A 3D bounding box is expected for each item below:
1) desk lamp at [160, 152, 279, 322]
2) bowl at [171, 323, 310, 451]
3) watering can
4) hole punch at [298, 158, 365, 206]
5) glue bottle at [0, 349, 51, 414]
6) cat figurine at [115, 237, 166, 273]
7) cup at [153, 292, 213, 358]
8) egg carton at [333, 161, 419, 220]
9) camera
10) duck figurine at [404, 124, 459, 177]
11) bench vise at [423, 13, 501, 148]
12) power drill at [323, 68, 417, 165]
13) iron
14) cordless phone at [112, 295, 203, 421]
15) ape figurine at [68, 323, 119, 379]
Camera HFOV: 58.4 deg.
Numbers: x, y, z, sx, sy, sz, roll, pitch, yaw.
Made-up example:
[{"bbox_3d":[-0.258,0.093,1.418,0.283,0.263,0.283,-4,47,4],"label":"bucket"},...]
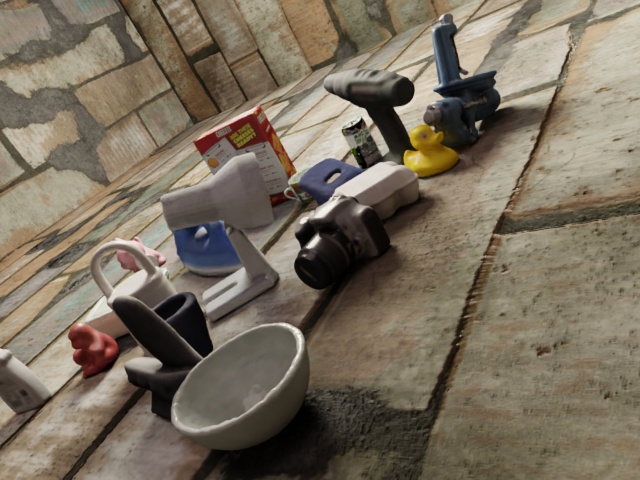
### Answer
[{"bbox_3d":[-0.149,-0.012,0.940,0.203,0.214,0.117,-32,22,-6],"label":"desk lamp"},{"bbox_3d":[-0.074,0.172,0.631,0.167,0.075,0.167,-25,22,11],"label":"bowl"},{"bbox_3d":[-0.297,0.084,0.938,0.101,0.194,0.172,-34,22,-11],"label":"watering can"},{"bbox_3d":[0.031,-0.105,1.090,0.109,0.091,0.100,-43,25,-31],"label":"hole punch"},{"bbox_3d":[-0.538,0.218,0.972,0.078,0.173,0.037,-20,24,22],"label":"glue bottle"},{"bbox_3d":[-0.418,0.034,1.305,0.067,0.118,0.127,-26,22,7],"label":"cat figurine"},{"bbox_3d":[-0.210,0.139,0.844,0.117,0.095,0.092,-7,30,43],"label":"cup"},{"bbox_3d":[0.093,-0.076,0.977,0.150,0.069,0.107,-32,22,-7],"label":"egg carton"},{"bbox_3d":[0.008,0.003,0.865,0.142,0.101,0.137,-4,33,47],"label":"camera"},{"bbox_3d":[0.189,-0.167,1.035,0.104,0.086,0.078,-2,35,49],"label":"duck figurine"},{"bbox_3d":[0.254,-0.297,1.060,0.121,0.220,0.208,-14,26,33],"label":"bench vise"},{"bbox_3d":[0.113,-0.245,1.136,0.076,0.209,0.228,-39,24,-24],"label":"power drill"},{"bbox_3d":[-0.220,-0.015,1.134,0.119,0.142,0.257,-40,24,-25],"label":"iron"},{"bbox_3d":[-0.206,0.136,0.723,0.147,0.185,0.094,-6,32,45],"label":"cordless phone"},{"bbox_3d":[-0.397,0.183,0.986,0.076,0.092,0.077,-43,25,-30],"label":"ape figurine"}]
